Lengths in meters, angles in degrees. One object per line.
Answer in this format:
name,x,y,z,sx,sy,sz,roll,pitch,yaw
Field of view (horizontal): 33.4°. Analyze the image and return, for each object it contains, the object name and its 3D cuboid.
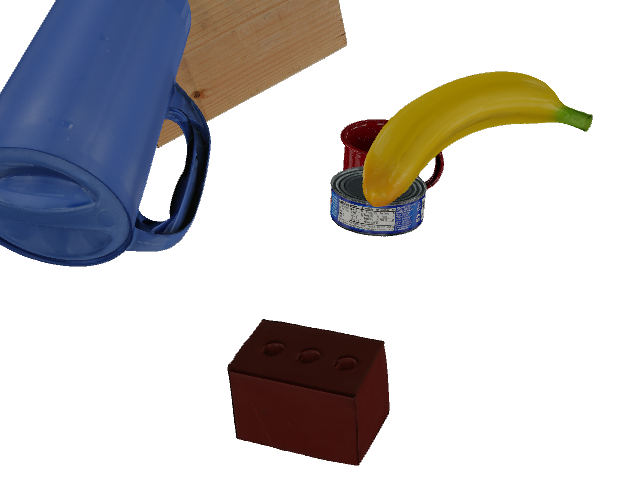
mug,0.077,-0.077,1.159,0.117,0.081,0.093,-6,32,-15
banana,0.092,-0.075,0.698,0.197,0.037,0.070,-22,44,-30
pitcher,-0.170,-0.105,0.834,0.145,0.242,0.149,-6,-41,23
tuna can,0.051,-0.036,0.955,0.086,0.034,0.086,2,25,-1
wood block,-0.089,-0.187,0.987,0.206,0.090,0.091,-30,-37,-11
foam brick,-0.006,0.085,0.604,0.078,0.051,0.053,8,31,19
